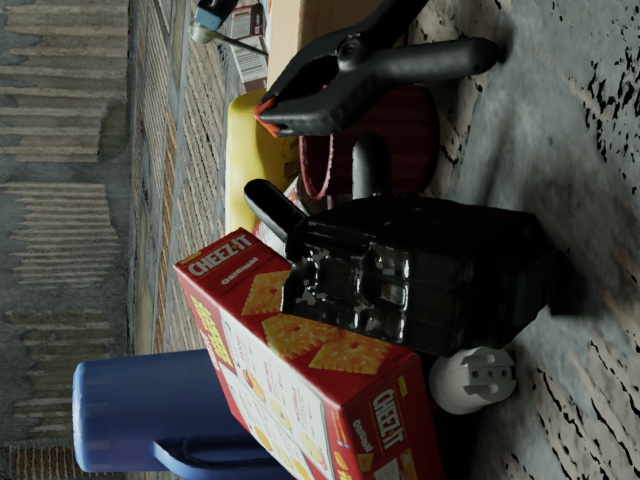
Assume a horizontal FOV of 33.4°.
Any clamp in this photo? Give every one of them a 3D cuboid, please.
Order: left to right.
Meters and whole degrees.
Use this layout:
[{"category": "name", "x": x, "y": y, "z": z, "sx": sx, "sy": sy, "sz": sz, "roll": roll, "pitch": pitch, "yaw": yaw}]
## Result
[{"category": "clamp", "x": 0.033, "y": -0.128, "z": 0.714, "sx": 0.039, "sy": 0.172, "sz": 0.120, "roll": 51, "pitch": -152, "yaw": -40}, {"category": "clamp", "x": 0.035, "y": 0.028, "z": 0.731, "sx": 0.210, "sy": 0.036, "sz": 0.165, "roll": 60, "pitch": 149, "yaw": -1}]

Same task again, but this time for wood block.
[{"category": "wood block", "x": 0.016, "y": -0.200, "z": 0.838, "sx": 0.091, "sy": 0.090, "sz": 0.206, "roll": -127, "pitch": 40, "yaw": -66}]

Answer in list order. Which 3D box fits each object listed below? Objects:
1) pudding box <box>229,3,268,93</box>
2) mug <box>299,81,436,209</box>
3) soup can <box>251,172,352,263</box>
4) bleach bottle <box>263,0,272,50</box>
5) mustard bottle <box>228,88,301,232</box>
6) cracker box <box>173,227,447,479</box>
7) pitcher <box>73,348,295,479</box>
[{"category": "pudding box", "x": -0.064, "y": -0.184, "z": 1.144, "sx": 0.090, "sy": 0.039, "sz": 0.113, "roll": -95, "pitch": -8, "yaw": -56}, {"category": "mug", "x": 0.034, "y": -0.063, "z": 0.789, "sx": 0.093, "sy": 0.081, "sz": 0.117, "roll": -146, "pitch": 57, "yaw": -72}, {"category": "soup can", "x": -0.016, "y": -0.002, "z": 0.854, "sx": 0.102, "sy": 0.068, "sz": 0.068, "roll": -47, "pitch": 41, "yaw": 39}, {"category": "bleach bottle", "x": -0.030, "y": -0.269, "z": 1.063, "sx": 0.103, "sy": 0.068, "sz": 0.251, "roll": 126, "pitch": 139, "yaw": -71}, {"category": "mustard bottle", "x": -0.046, "y": -0.038, "z": 0.977, "sx": 0.096, "sy": 0.058, "sz": 0.192, "roll": -34, "pitch": -49, "yaw": -57}, {"category": "cracker box", "x": -0.005, "y": 0.105, "z": 0.763, "sx": 0.214, "sy": 0.072, "sz": 0.164, "roll": 35, "pitch": 149, "yaw": 47}, {"category": "pitcher", "x": -0.116, "y": 0.172, "z": 1.045, "sx": 0.149, "sy": 0.242, "sz": 0.145, "roll": 119, "pitch": 147, "yaw": -73}]
